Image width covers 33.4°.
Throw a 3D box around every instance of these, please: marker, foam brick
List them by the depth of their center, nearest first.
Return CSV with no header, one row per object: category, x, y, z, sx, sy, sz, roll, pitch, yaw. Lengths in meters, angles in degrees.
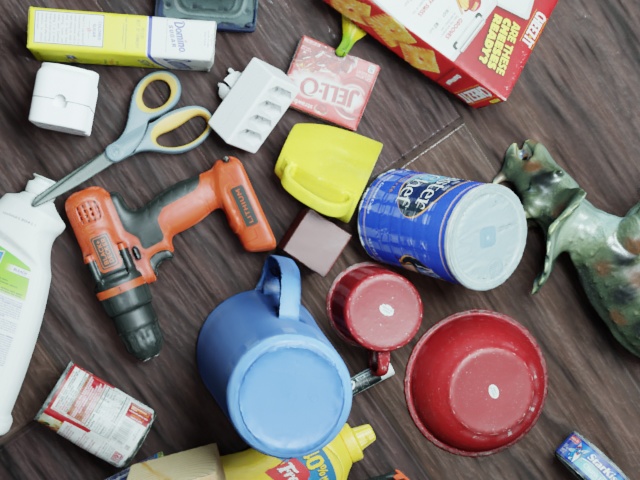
foam brick,-0.007,0.001,1.090,0.053,0.078,0.051,34,88,-8
marker,0.022,0.162,1.129,0.121,0.020,0.020,-28,95,-7

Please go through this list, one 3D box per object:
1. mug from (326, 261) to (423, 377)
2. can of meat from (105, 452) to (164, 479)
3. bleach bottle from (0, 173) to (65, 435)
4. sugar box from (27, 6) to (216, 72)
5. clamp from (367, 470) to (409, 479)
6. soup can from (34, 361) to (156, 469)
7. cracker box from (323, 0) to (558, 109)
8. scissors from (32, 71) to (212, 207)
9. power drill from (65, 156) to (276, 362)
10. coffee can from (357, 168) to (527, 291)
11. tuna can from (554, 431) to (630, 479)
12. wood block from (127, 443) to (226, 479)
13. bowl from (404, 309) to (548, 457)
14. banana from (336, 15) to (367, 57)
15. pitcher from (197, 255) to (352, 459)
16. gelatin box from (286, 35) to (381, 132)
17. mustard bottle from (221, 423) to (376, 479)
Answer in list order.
mug,0.059,0.083,1.100,0.093,0.081,0.117,0,92,-8
can of meat,-0.178,0.278,1.086,0.084,0.057,0.102,-26,96,-9
bleach bottle,-0.311,0.058,1.058,0.102,0.068,0.251,22,86,-9
sugar box,-0.192,-0.195,1.049,0.176,0.093,0.048,5,92,-8
clamp,0.032,0.315,1.119,0.171,0.039,0.120,-33,130,-14
soup can,-0.224,0.176,1.070,0.102,0.068,0.068,32,87,-8
cracker box,0.126,-0.260,1.080,0.213,0.072,0.164,33,77,-17
scissors,-0.205,-0.108,1.070,0.201,0.016,0.096,-19,87,-20
power drill,-0.143,0.009,1.081,0.187,0.057,0.184,-23,95,-7
coffee can,0.119,-0.013,1.060,0.102,0.141,0.103,-8,104,-34
tuna can,0.292,0.245,1.137,0.086,0.086,0.034,45,87,-7
wood block,-0.116,0.315,1.019,0.090,0.091,0.206,-14,98,-2
bowl,0.174,0.156,1.133,0.162,0.055,0.162,0,92,-8
banana,0.013,-0.289,1.094,0.069,0.037,0.198,-25,93,-44
pitcher,-0.043,0.114,1.005,0.145,0.243,0.149,-35,98,-6
gelatin box,0.009,-0.162,1.110,0.089,0.030,0.073,21,90,-8
mustard bottle,-0.031,0.241,1.103,0.191,0.058,0.096,-25,107,-7
